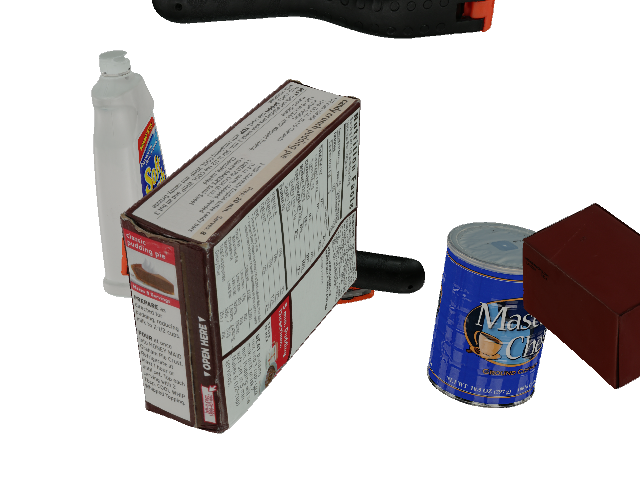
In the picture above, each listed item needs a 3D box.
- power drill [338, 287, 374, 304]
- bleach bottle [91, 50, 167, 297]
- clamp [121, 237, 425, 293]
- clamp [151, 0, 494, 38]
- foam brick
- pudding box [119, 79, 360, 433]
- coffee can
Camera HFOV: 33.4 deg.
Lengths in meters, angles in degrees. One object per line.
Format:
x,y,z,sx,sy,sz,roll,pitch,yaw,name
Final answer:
0.009,-0.044,1.064,0.057,0.187,0.184,-9,21,-1,power drill
-0.203,-0.072,1.126,0.068,0.251,0.102,3,26,17,bleach bottle
-0.037,0.012,0.780,0.209,0.036,0.165,-2,13,-24,clamp
0.001,-0.131,0.549,0.172,0.039,0.120,14,43,17,clamp
0.149,0.027,0.557,0.051,0.053,0.078,-24,41,-17,foam brick
-0.025,0.004,0.403,0.039,0.090,0.113,16,39,22,pudding box
0.157,0.067,0.977,0.103,0.140,0.103,5,23,-2,coffee can
